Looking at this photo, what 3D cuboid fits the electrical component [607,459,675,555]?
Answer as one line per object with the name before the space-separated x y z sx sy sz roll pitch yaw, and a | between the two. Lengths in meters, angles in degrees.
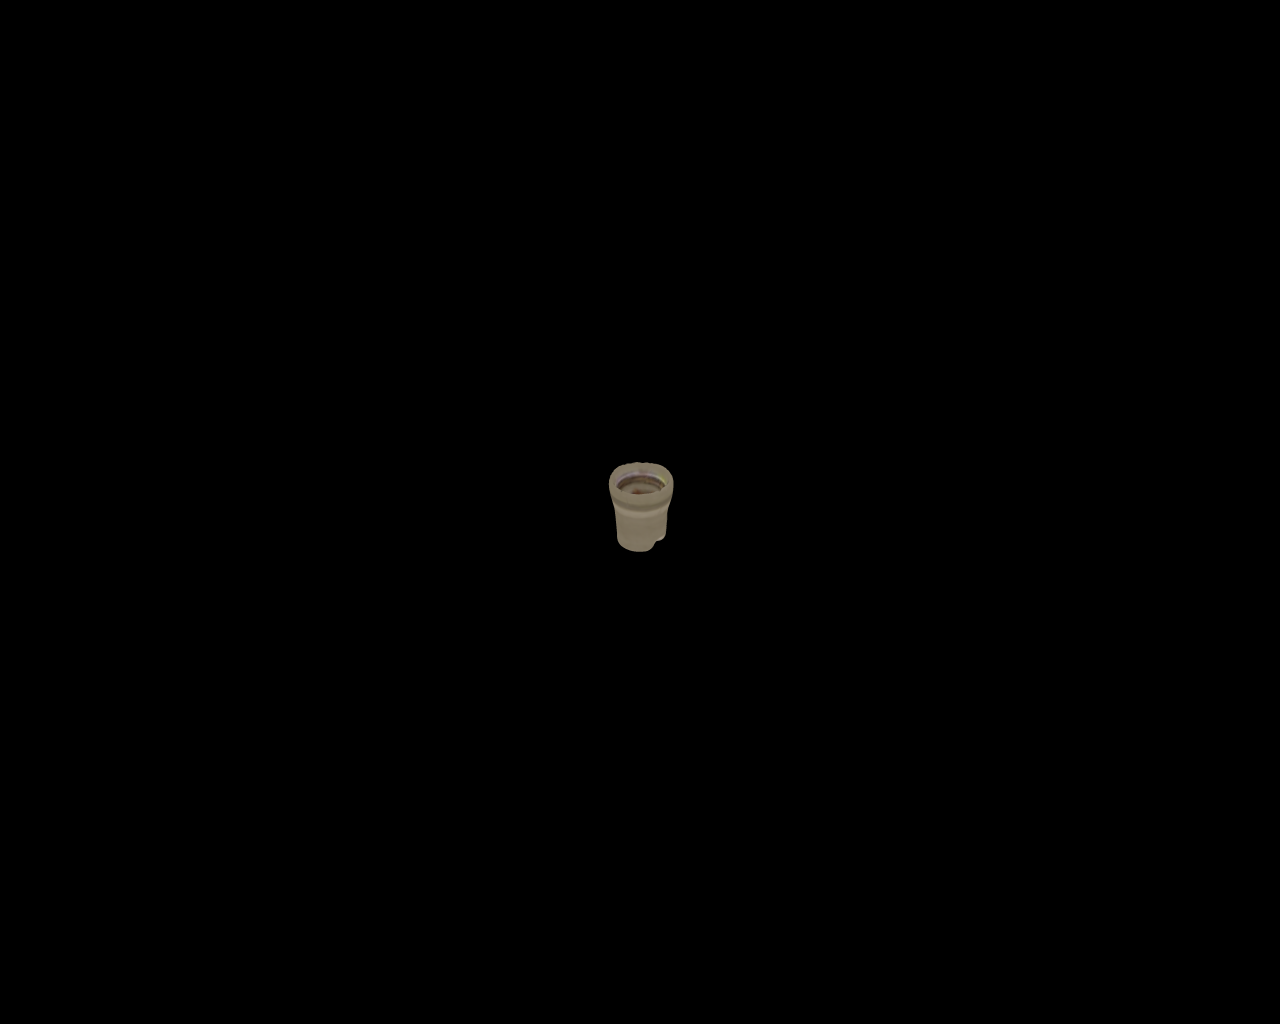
electrical component | 0.001 -0.003 0.650 0.040 0.046 0.040 0 34 0
